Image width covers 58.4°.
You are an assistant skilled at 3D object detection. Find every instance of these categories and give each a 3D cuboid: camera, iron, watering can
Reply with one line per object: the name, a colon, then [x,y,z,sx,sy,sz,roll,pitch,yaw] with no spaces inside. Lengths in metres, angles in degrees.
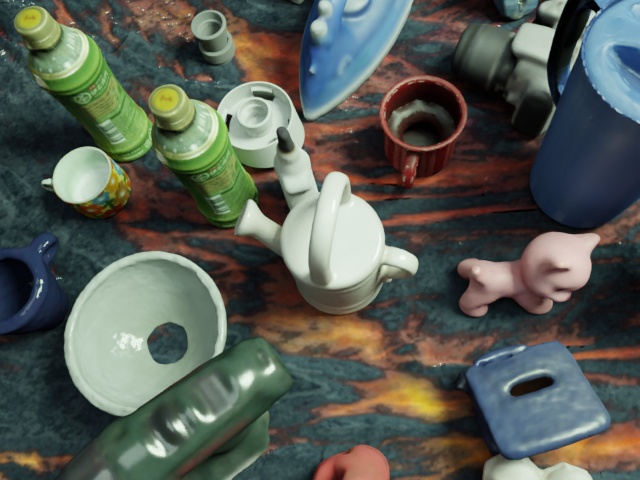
camera: [0.231,-0.216,0.656,0.136,0.101,0.143,26,75,14]
iron: [0.032,-0.281,0.677,0.118,0.141,0.258,20,74,12]
watering can: [0.005,0.004,0.552,0.172,0.194,0.101,-8,70,3]

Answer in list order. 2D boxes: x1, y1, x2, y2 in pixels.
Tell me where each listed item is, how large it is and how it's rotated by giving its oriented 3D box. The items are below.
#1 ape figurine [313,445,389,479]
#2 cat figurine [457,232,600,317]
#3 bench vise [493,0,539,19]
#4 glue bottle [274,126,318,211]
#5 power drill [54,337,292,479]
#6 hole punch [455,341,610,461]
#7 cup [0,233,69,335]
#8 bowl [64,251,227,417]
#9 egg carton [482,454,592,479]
ape figurine: [0.033,0.227,0.525,0.077,0.092,0.076,42,80,17]
cat figurine: [0.205,0.031,0.563,0.127,0.118,0.067,-5,70,4]
bench vise: [0.282,-0.352,0.635,0.207,0.220,0.121,-36,71,-7]
glue bottle: [-0.025,-0.067,0.591,0.037,0.173,0.078,-16,70,0]
power drill: [-0.118,0.180,0.495,0.230,0.208,0.075,-39,71,-8]
hole punch: [0.194,0.148,0.537,0.108,0.091,0.101,-18,70,-1]
cup: [-0.309,0.052,0.619,0.091,0.095,0.118,28,76,14]
bowl: [-0.171,0.101,0.599,0.167,0.075,0.167,-2,71,5]
egg carton: [0.190,0.271,0.506,0.107,0.069,0.150,9,72,9]
